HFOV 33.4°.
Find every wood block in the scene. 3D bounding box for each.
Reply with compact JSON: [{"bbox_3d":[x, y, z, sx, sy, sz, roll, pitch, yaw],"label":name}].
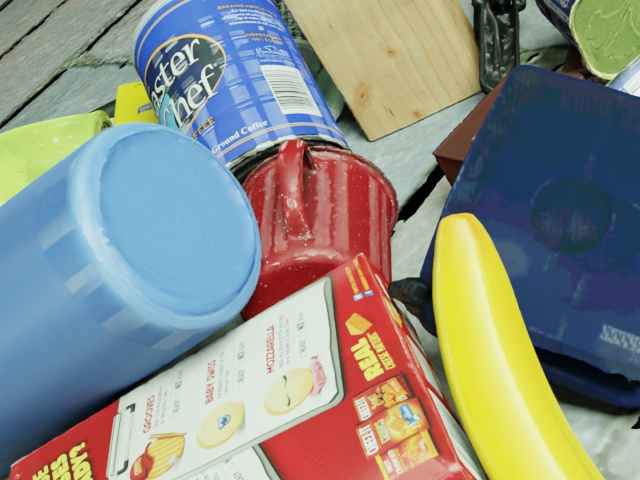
[{"bbox_3d":[0.024,-0.181,0.700,0.090,0.206,0.091,-23,33,18],"label":"wood block"}]

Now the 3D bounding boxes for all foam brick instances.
[{"bbox_3d":[0.113,-0.051,0.588,0.078,0.051,0.053,-46,33,-18],"label":"foam brick"}]

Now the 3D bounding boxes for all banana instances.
[{"bbox_3d":[0.090,0.078,0.394,0.070,0.037,0.198,-55,53,28],"label":"banana"}]

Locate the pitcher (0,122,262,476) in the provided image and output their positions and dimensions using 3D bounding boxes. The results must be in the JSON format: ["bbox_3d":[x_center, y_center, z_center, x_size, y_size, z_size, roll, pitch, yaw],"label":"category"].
[{"bbox_3d":[-0.141,0.028,0.581,0.144,0.149,0.243,-11,-15,-47],"label":"pitcher"}]

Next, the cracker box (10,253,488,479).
[{"bbox_3d":[-0.037,0.121,0.481,0.214,0.072,0.164,-32,31,6],"label":"cracker box"}]

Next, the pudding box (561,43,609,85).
[{"bbox_3d":[0.197,-0.127,0.622,0.090,0.039,0.113,-9,41,36],"label":"pudding box"}]

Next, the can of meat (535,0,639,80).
[{"bbox_3d":[0.171,-0.144,0.581,0.102,0.057,0.084,-31,31,9],"label":"can of meat"}]

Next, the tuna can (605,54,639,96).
[{"bbox_3d":[0.159,-0.064,0.531,0.086,0.034,0.086,-40,-12,-10],"label":"tuna can"}]

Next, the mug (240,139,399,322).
[{"bbox_3d":[-0.004,0.001,0.574,0.093,0.117,0.081,-6,42,7],"label":"mug"}]

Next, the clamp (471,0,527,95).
[{"bbox_3d":[0.119,-0.172,0.692,0.039,0.120,0.171,10,27,-2],"label":"clamp"}]

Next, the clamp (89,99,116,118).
[{"bbox_3d":[-0.101,-0.158,0.950,0.210,0.036,0.164,-3,44,38],"label":"clamp"}]

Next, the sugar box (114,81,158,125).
[{"bbox_3d":[-0.100,-0.052,0.755,0.093,0.048,0.176,-11,41,3],"label":"sugar box"}]

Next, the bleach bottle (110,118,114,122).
[{"bbox_3d":[-0.227,-0.023,0.843,0.250,0.068,0.102,-36,0,-5],"label":"bleach bottle"}]

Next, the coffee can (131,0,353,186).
[{"bbox_3d":[-0.049,-0.079,0.664,0.103,0.102,0.140,-30,59,8],"label":"coffee can"}]
